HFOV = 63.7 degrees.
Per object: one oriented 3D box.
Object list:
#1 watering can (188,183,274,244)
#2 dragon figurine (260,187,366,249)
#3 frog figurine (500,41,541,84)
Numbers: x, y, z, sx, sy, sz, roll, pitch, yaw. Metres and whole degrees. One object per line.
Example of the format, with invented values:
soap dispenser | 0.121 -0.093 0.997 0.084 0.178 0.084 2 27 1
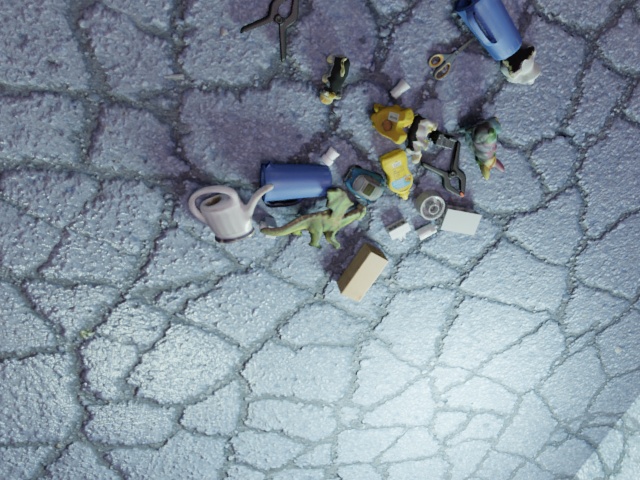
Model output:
watering can | -0.287 -0.094 1.756 0.347 0.106 0.219 -4 128 23
dragon figurine | 0.006 -0.092 1.822 0.410 0.124 0.239 5 123 -40
frog figurine | 0.709 -0.616 1.807 0.159 0.124 0.136 1 111 -53
